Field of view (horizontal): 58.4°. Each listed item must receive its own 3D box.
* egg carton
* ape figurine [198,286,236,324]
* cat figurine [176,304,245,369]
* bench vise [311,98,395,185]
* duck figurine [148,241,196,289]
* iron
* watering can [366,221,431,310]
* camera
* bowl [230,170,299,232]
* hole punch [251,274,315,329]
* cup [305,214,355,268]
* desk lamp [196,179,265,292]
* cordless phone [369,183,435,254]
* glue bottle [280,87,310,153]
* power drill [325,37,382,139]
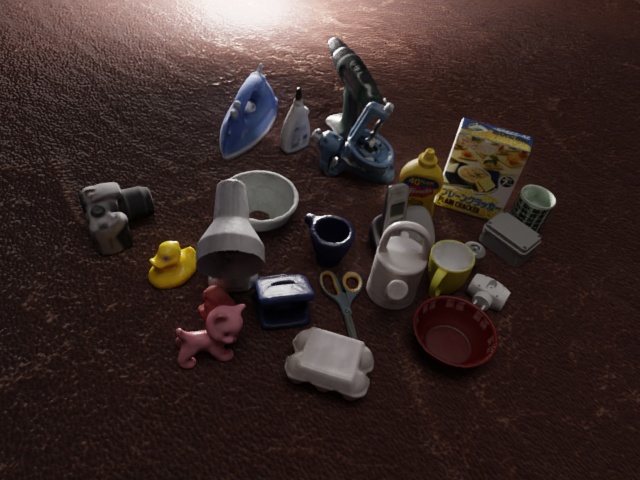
[{"bbox_3d":[0.018,0.216,0.999,0.150,0.069,0.107,15,46,5],"label":"egg carton"},{"bbox_3d":[-0.190,0.116,1.045,0.076,0.092,0.078,9,46,-1],"label":"ape figurine"},{"bbox_3d":[-0.187,0.157,0.988,0.128,0.118,0.067,-10,49,-18],"label":"cat figurine"},{"bbox_3d":[0.085,-0.230,1.327,0.207,0.220,0.121,3,47,-6],"label":"bench vise"},{"bbox_3d":[-0.285,0.037,1.108,0.077,0.086,0.105,39,53,25],"label":"duck figurine"},{"bbox_3d":[-0.186,-0.325,1.426,0.118,0.141,0.258,15,47,6],"label":"iron"},{"bbox_3d":[0.156,0.045,1.097,0.101,0.194,0.172,-3,48,-12],"label":"watering can"},{"bbox_3d":[-0.409,-0.062,1.170,0.137,0.101,0.143,-17,52,-23],"label":"camera"},{"bbox_3d":[-0.130,-0.072,1.243,0.167,0.075,0.167,5,46,-5],"label":"bowl"},{"bbox_3d":[-0.071,0.102,1.077,0.109,0.091,0.101,-5,48,-14],"label":"hole punch"},{"bbox_3d":[0.011,0.004,1.181,0.117,0.095,0.092,35,51,22],"label":"cup"},{"bbox_3d":[-0.166,0.007,1.066,0.118,0.213,0.203,0,47,-9],"label":"desk lamp"},{"bbox_3d":[0.181,-0.047,1.194,0.148,0.185,0.094,-18,52,-24],"label":"cordless phone"},{"bbox_3d":[-0.056,-0.296,1.398,0.078,0.173,0.037,-27,56,-30],"label":"glue bottle"},{"bbox_3d":[0.073,-0.375,1.470,0.076,0.208,0.229,-18,52,-24],"label":"power drill"}]
